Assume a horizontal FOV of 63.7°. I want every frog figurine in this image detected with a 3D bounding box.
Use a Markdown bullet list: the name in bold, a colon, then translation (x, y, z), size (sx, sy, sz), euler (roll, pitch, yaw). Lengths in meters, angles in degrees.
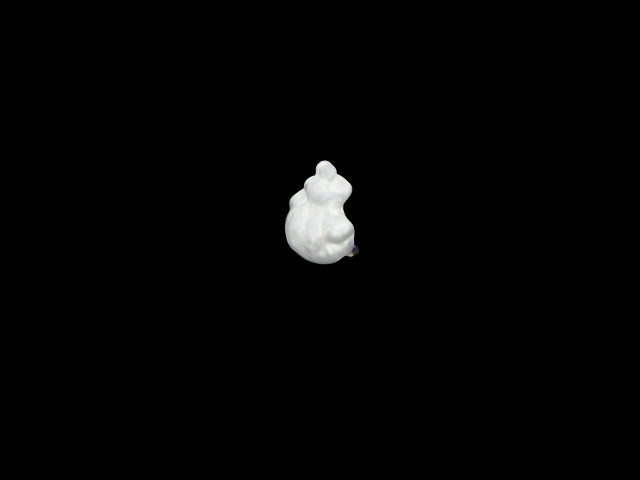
- **frog figurine**: translation (0.003, -0.043, 0.850), size (0.123, 0.155, 0.140), euler (-22, 50, -20)
